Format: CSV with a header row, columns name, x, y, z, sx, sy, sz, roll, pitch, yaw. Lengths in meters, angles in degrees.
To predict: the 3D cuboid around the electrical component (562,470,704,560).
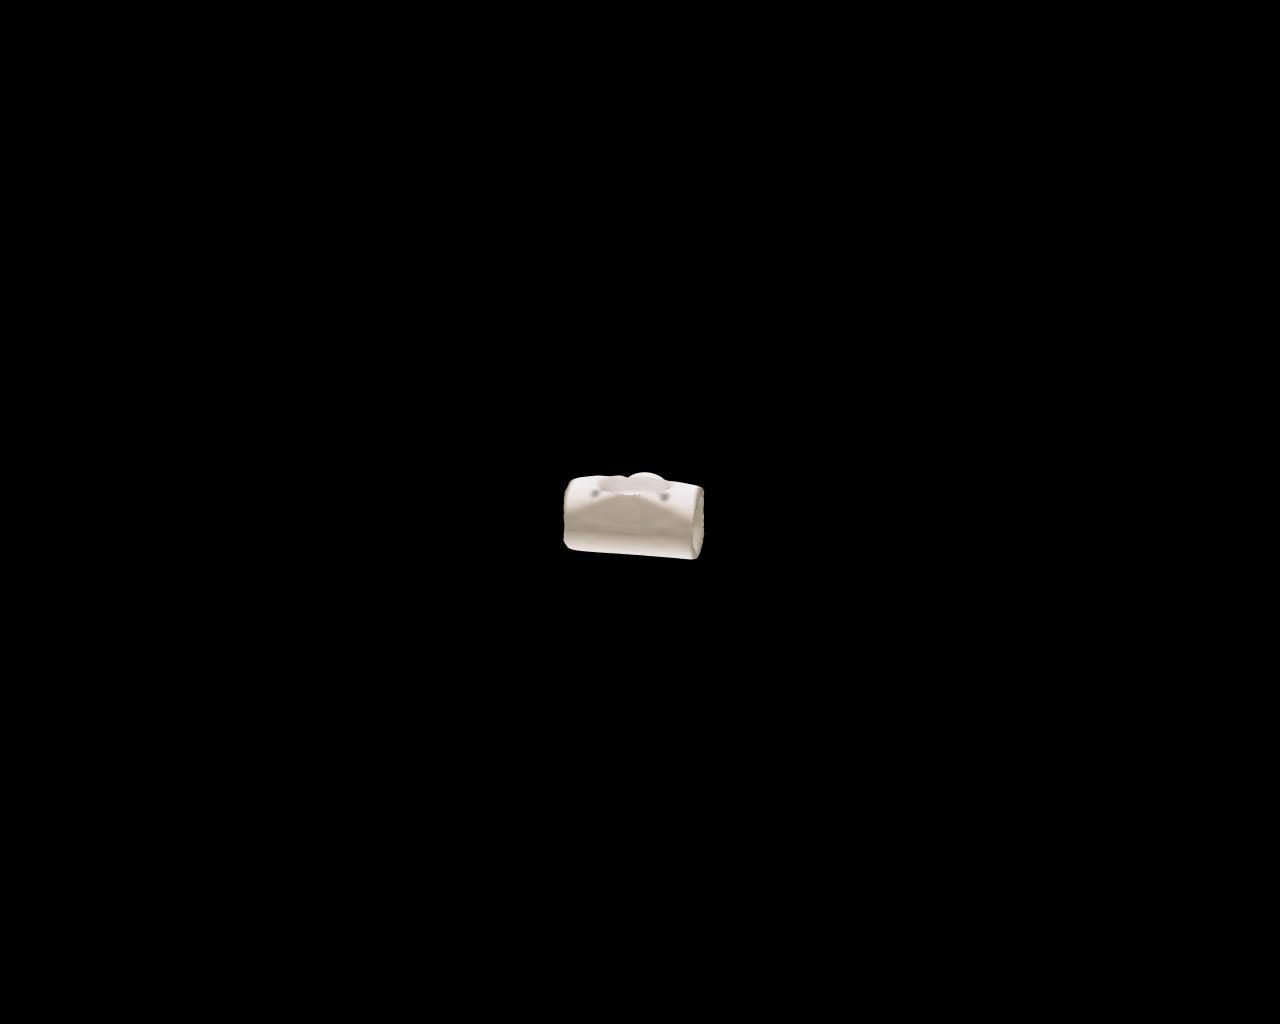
name,x,y,z,sx,sy,sz,roll,pitch,yaw
electrical component,0.001,-0.003,0.650,0.077,0.044,0.079,4,20,12
